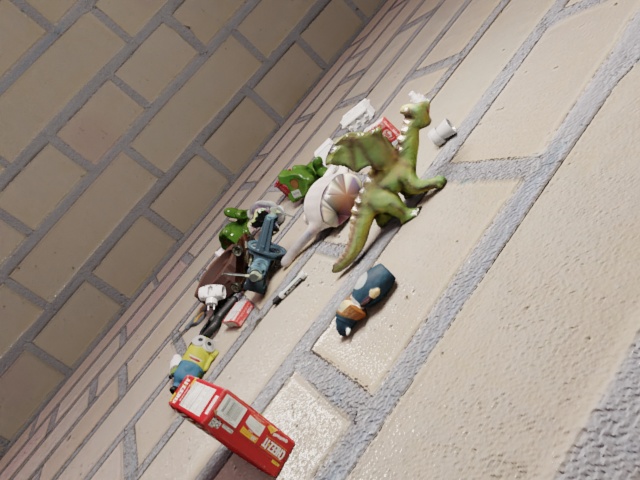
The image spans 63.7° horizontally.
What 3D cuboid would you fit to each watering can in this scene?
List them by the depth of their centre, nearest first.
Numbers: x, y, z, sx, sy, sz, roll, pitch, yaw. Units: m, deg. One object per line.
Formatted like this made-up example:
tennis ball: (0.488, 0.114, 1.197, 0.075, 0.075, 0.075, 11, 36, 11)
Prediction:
watering can: (0.004, -0.072, 1.428, 0.350, 0.103, 0.224, -65, 20, -9)

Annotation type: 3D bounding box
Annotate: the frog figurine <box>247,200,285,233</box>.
frog figurine: (-0.192, -0.094, 1.862, 0.137, 0.121, 0.162, -10, 17, 7)

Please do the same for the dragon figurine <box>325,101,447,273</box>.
dragon figurine: (0.108, -0.129, 1.104, 0.409, 0.240, 0.124, -45, 23, 3)
